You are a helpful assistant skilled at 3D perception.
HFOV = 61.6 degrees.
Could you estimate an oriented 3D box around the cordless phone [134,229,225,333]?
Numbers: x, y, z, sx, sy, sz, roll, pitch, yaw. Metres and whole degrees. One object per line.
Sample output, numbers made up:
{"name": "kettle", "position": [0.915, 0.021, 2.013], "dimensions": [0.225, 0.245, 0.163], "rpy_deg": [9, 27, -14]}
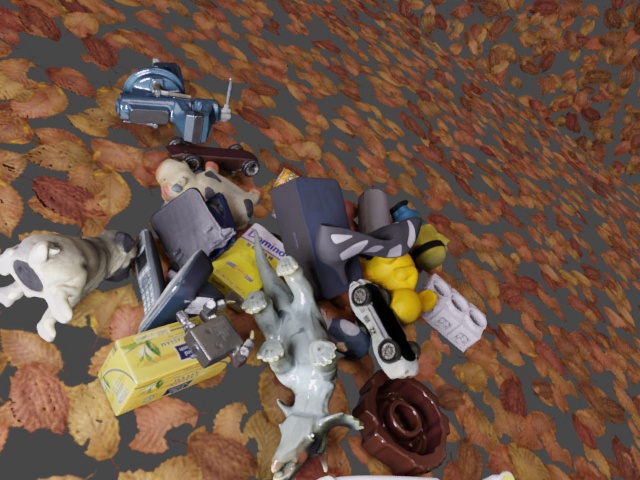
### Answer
{"name": "cordless phone", "position": [-0.227, 0.042, 0.801], "dimensions": [0.088, 0.146, 0.184], "rpy_deg": [6, 49, -43]}

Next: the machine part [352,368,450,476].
{"name": "machine part", "position": [0.136, 0.306, 0.907], "dimensions": [0.179, 0.056, 0.179], "rpy_deg": [22, 39, -20]}

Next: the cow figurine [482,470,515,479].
{"name": "cow figurine", "position": [0.244, 0.441, 0.841], "dimensions": [0.167, 0.098, 0.068], "rpy_deg": [-32, 80, -32]}

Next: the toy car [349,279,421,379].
{"name": "toy car", "position": [0.113, 0.155, 0.964], "dimensions": [0.073, 0.056, 0.202], "rpy_deg": [11, 41, -44]}

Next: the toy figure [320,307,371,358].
{"name": "toy figure", "position": [0.016, 0.157, 0.960], "dimensions": [0.154, 0.058, 0.064], "rpy_deg": [30, 0, -9]}

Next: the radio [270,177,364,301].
{"name": "radio", "position": [-0.002, -0.003, 1.022], "dimensions": [0.131, 0.073, 0.229], "rpy_deg": [-10, 85, -48]}

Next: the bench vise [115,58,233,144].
{"name": "bench vise", "position": [-0.297, -0.298, 1.089], "dimensions": [0.224, 0.128, 0.241], "rpy_deg": [-10, 49, -13]}

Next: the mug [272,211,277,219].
{"name": "mug", "position": [-0.036, -0.046, 1.104], "dimensions": [0.107, 0.081, 0.110], "rpy_deg": [37, 33, -17]}

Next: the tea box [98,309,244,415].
{"name": "tea box", "position": [-0.202, 0.163, 0.738], "dimensions": [0.169, 0.098, 0.068], "rpy_deg": [-15, 62, -45]}

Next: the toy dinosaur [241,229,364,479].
{"name": "toy dinosaur", "position": [-0.032, 0.164, 0.846], "dimensions": [0.131, 0.191, 0.405], "rpy_deg": [-16, 42, 1]}

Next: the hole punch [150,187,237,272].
{"name": "hole punch", "position": [-0.202, -0.016, 0.903], "dimensions": [0.116, 0.142, 0.092], "rpy_deg": [61, 15, 7]}

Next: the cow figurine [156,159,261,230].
{"name": "cow figurine", "position": [-0.213, -0.082, 0.995], "dimensions": [0.195, 0.085, 0.127], "rpy_deg": [31, 36, -17]}

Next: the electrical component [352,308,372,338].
{"name": "electrical component", "position": [0.099, 0.150, 1.061], "dimensions": [0.063, 0.021, 0.094], "rpy_deg": [5, 48, -36]}

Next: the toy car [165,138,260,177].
{"name": "toy car", "position": [-0.217, -0.164, 1.095], "dimensions": [0.202, 0.053, 0.089], "rpy_deg": [-4, 39, -41]}

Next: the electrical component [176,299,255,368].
{"name": "electrical component", "position": [-0.135, 0.124, 0.717], "dimensions": [0.078, 0.045, 0.102], "rpy_deg": [-11, 59, -47]}

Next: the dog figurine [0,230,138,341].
{"name": "dog figurine", "position": [-0.323, 0.020, 0.734], "dimensions": [0.121, 0.172, 0.190], "rpy_deg": [48, 44, -7]}

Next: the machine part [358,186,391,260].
{"name": "machine part", "position": [0.124, -0.036, 1.227], "dimensions": [0.079, 0.079, 0.243], "rpy_deg": [24, 39, -19]}

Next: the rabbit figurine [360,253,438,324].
{"name": "rabbit figurine", "position": [0.156, 0.107, 1.079], "dimensions": [0.162, 0.122, 0.173], "rpy_deg": [42, 18, -30]}

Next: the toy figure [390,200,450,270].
{"name": "toy figure", "position": [0.228, -0.010, 1.284], "dimensions": [0.089, 0.082, 0.180], "rpy_deg": [-27, 76, -36]}

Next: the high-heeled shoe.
{"name": "high-heeled shoe", "position": [0.093, -0.021, 0.989], "dimensions": [0.249, 0.145, 0.086], "rpy_deg": [-38, 37, -28]}
